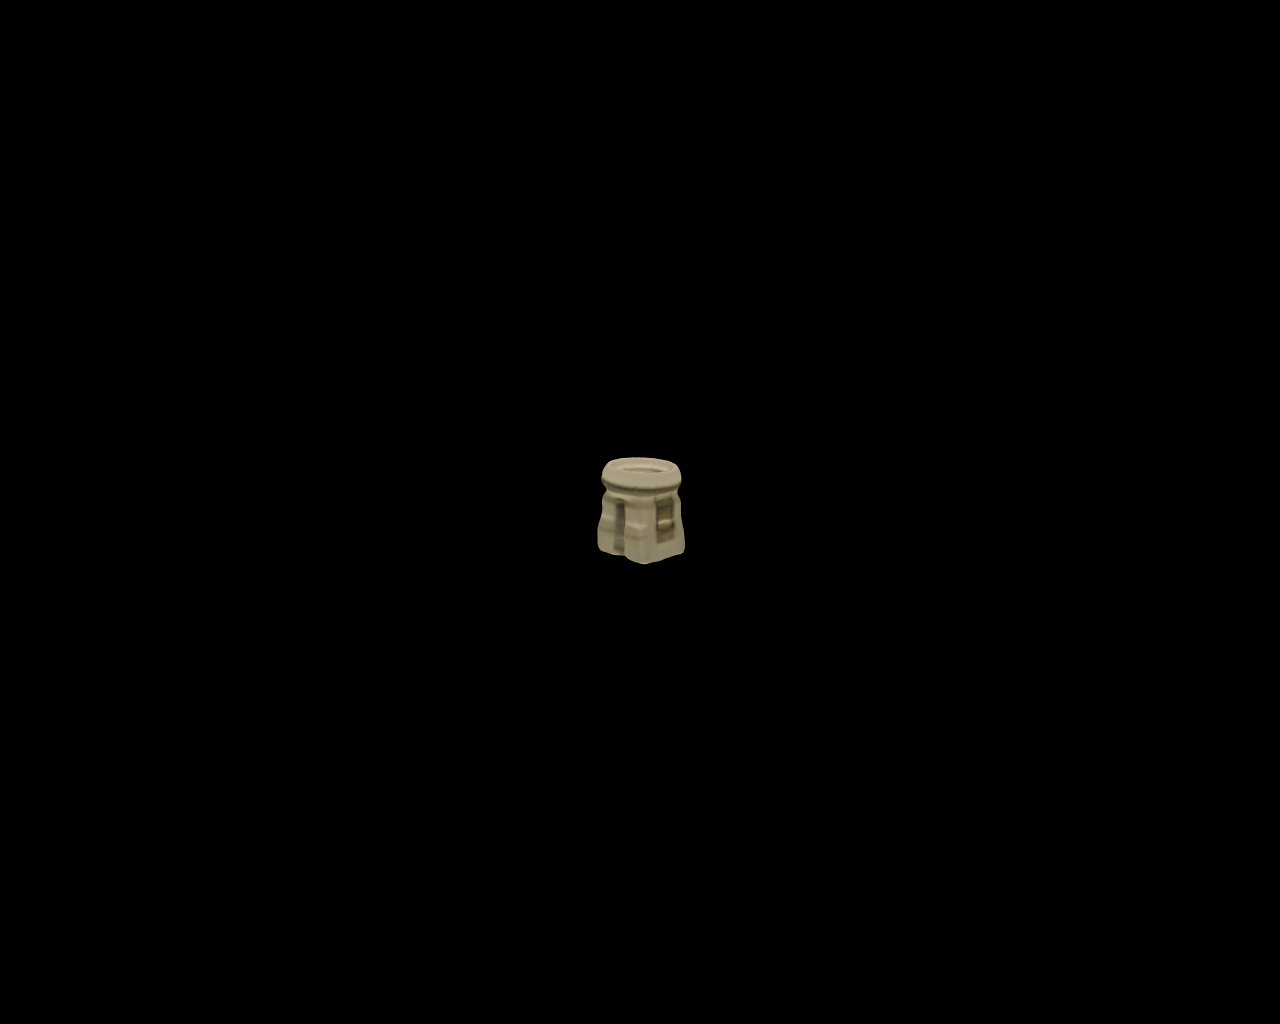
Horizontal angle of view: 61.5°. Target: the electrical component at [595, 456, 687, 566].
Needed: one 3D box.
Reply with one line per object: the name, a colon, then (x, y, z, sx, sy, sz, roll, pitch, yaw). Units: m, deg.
electrical component: (0.001, -0.003, 0.650, 0.048, 0.055, 0.066, -14, 20, -42)
